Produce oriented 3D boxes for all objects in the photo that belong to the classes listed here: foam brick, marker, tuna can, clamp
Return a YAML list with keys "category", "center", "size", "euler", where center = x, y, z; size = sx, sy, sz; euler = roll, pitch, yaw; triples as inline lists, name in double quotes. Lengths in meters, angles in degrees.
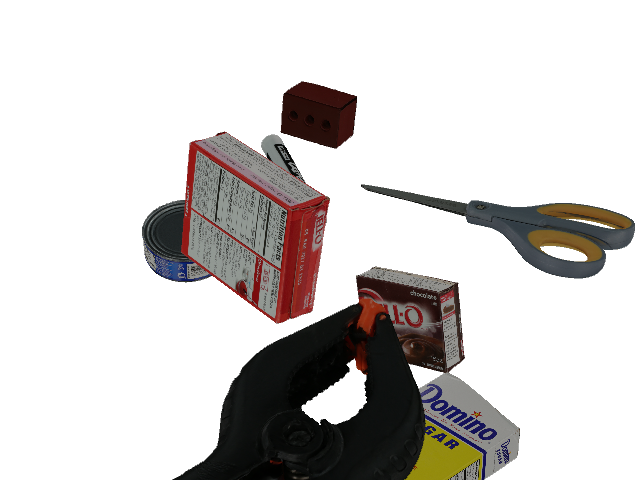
- category: "foam brick"
  center: [-0.002, -0.151, 1.277]
  size: [0.078, 0.053, 0.051]
  euler: [18, 32, 21]
- category: "marker"
  center: [-0.022, -0.048, 0.881]
  size: [0.020, 0.020, 0.121]
  euler: [0, 38, -25]
- category: "tuna can"
  center: [-0.132, 0.001, 1.053]
  size: [0.086, 0.034, 0.086]
  euler: [2, 45, -2]
- category: "clamp"
  center: [-0.001, 0.091, 0.392]
  size: [0.120, 0.039, 0.171]
  euler: [26, 50, 18]

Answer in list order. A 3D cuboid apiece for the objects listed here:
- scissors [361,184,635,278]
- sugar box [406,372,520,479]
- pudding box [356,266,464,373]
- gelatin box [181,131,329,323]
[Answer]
- category: "scissors"
  center: [0.119, -0.009, 0.757]
  size: [0.202, 0.016, 0.096]
  euler: [6, 30, 12]
- category: "sugar box"
  center: [0.073, 0.186, 0.900]
  size: [0.176, 0.048, 0.093]
  euler: [-29, 45, -25]
- category: "pudding box"
  center: [0.093, 0.080, 1.110]
  size: [0.114, 0.090, 0.039]
  euler: [8, 25, 40]
- category: "gelatin box"
  center: [-0.037, -0.008, 0.585]
  size: [0.030, 0.073, 0.089]
  euler: [-22, 42, -40]
